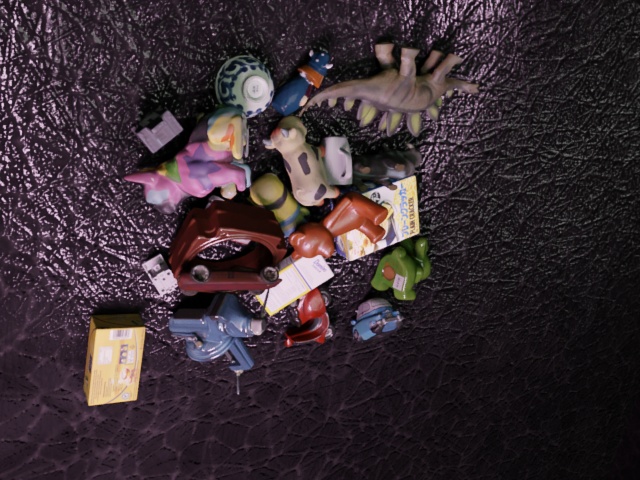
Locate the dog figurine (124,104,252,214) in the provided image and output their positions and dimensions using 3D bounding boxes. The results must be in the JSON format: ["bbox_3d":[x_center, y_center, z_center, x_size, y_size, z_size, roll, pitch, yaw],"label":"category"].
[{"bbox_3d":[-0.239,-0.145,0.975,0.219,0.108,0.191,-3,106,-2],"label":"dog figurine"}]

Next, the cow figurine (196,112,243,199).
[{"bbox_3d":[-0.202,-0.164,1.061,0.098,0.068,0.167,0,105,-25],"label":"cow figurine"}]

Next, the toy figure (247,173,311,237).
[{"bbox_3d":[-0.080,-0.068,1.159,0.082,0.089,0.180,-47,123,-18],"label":"toy figure"}]

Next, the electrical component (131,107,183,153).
[{"bbox_3d":[-0.289,-0.197,0.964,0.075,0.119,0.047,-44,124,-13],"label":"electrical component"}]

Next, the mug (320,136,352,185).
[{"bbox_3d":[0.035,-0.176,1.184,0.081,0.110,0.107,-5,98,-21],"label":"mug"}]

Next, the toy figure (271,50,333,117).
[{"bbox_3d":[-0.036,-0.324,1.107,0.064,0.058,0.154,43,86,-14],"label":"toy figure"}]

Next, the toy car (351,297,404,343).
[{"bbox_3d":[0.142,0.200,1.385,0.109,0.161,0.103,-8,68,-22],"label":"toy car"}]

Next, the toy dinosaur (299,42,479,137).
[{"bbox_3d":[0.171,-0.334,1.206,0.471,0.105,0.198,-4,113,-26],"label":"toy dinosaur"}]

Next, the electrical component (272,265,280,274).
[{"bbox_3d":[-0.124,0.057,1.197,0.063,0.094,0.021,-17,150,12],"label":"electrical component"}]

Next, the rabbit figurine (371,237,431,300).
[{"bbox_3d":[0.228,0.064,1.405,0.170,0.121,0.159,-8,106,-49],"label":"rabbit figurine"}]

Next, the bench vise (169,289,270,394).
[{"bbox_3d":[-0.195,0.210,1.146,0.224,0.129,0.240,-11,130,13],"label":"bench vise"}]

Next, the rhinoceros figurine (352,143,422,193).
[{"bbox_3d":[0.151,-0.172,1.256,0.190,0.112,0.073,-11,131,-15],"label":"rhinoceros figurine"}]

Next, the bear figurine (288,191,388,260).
[{"bbox_3d":[0.035,-0.015,1.143,0.196,0.132,0.120,-41,155,-23],"label":"bear figurine"}]

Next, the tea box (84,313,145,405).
[{"bbox_3d":[-0.415,0.239,1.084,0.098,0.068,0.169,5,107,-33],"label":"tea box"}]

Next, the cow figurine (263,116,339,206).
[{"bbox_3d":[-0.044,-0.165,1.123,0.127,0.085,0.195,-13,85,-55],"label":"cow figurine"}]

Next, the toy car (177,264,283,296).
[{"bbox_3d":[-0.172,0.073,1.032,0.202,0.089,0.053,1,65,-27],"label":"toy car"}]

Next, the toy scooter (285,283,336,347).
[{"bbox_3d":[-0.033,0.190,1.298,0.135,0.075,0.183,-24,124,-21],"label":"toy scooter"}]

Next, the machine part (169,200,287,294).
[{"bbox_3d":[-0.184,0.023,1.078,0.201,0.087,0.201,9,135,-35],"label":"machine part"}]
